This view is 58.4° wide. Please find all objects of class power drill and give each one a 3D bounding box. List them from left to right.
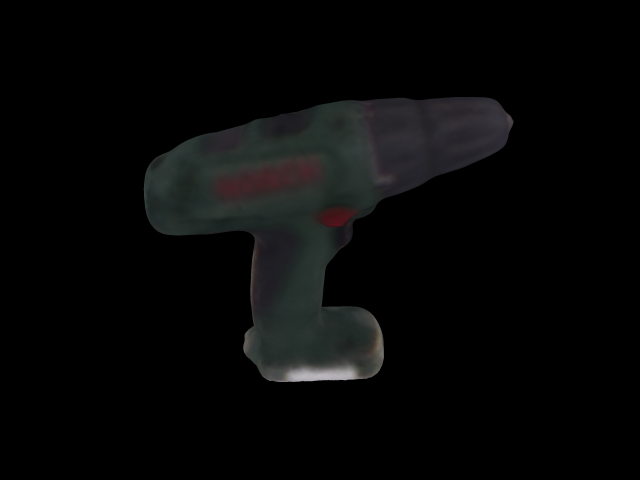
[{"bbox_3d":[0.004,0.001,0.400,0.229,0.208,0.075,-2,36,-2],"label":"power drill"}]
